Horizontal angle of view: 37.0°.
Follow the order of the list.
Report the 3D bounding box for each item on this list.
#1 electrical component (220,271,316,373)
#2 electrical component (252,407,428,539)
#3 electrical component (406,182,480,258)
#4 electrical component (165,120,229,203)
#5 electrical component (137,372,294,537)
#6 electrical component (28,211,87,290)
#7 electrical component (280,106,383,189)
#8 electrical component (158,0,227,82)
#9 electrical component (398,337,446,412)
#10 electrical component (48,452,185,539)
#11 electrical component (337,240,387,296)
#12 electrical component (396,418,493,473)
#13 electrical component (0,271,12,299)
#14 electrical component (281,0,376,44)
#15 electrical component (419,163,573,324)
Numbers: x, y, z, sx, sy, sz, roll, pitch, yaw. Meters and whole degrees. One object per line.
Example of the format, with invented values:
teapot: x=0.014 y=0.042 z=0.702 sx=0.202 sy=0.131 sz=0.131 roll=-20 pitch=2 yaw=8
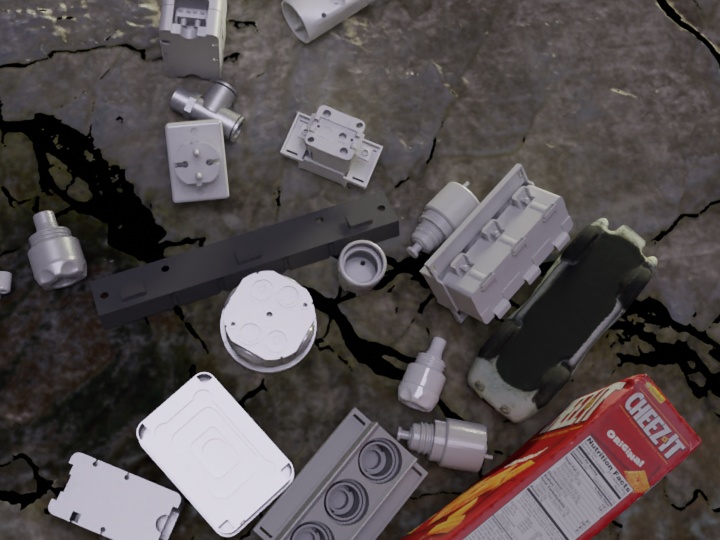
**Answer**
electrical component: x=-0.075 y=0.042 z=0.886 sx=0.080 sy=0.051 sz=0.080 roll=1 pitch=75 yaw=-5
electrical component: x=-0.017 y=0.180 z=0.845 sx=0.079 sy=0.063 sz=0.121 roll=43 pitch=75 yaw=-6
electrical component: x=0.071 y=-0.041 z=0.928 sx=0.040 sy=0.040 sz=0.078 roll=43 pitch=75 yaw=6
electrical component: x=-0.135 y=-0.090 z=0.892 sx=0.047 sy=0.076 sz=0.065 roll=-6 pitch=100 yaw=-7
electrical component: x=-0.114 y=0.146 z=0.851 sx=0.078 sy=0.057 sz=0.113 roll=-41 pitch=83 yaw=-14
electrical component: x=-0.253 y=-0.018 z=0.888 sx=0.043 sy=0.043 sz=0.062 roll=-18 pitch=77 yaw=-10
electrical component: x=-0.023 y=-0.108 z=0.925 sx=0.081 sy=0.063 sz=0.042 roll=22 pitch=73 yaw=1
electrical component: x=-0.143 y=-0.208 z=0.926 sx=0.050 sy=0.089 sz=0.055 roll=5 pitch=74 yaw=-5
electrical component: x=0.056 y=0.085 z=0.896 sx=0.035 sy=0.035 sz=0.061 roll=24 pitch=72 yaw=1
electrical component: x=-0.187 y=0.182 z=0.834 sx=0.089 sy=0.055 sz=0.050 roll=22 pitch=74 yaw=1
electrical component: x=0.000 y=0.000 z=0.907 sx=0.040 sy=0.046 sz=0.040 roll=1 pitch=75 yaw=-5
electrical component: x=0.069 y=0.141 z=0.879 sx=0.078 sy=0.040 sz=0.040 roll=11 pitch=74 yaw=-3
electrical component: x=-0.318 y=0.029 z=0.868 sx=0.066 sy=0.048 sz=0.055 roll=1 pitch=67 yaw=-6
electrical component: x=-0.038 y=-0.257 z=0.974 sx=0.077 sy=0.043 sz=0.079 roll=-35 pitch=81 yaw=-13
electrical component: x=0.118 y=-0.017 z=0.906 sx=0.121 sy=0.078 sz=0.063 roll=-47 pitch=44 yaw=-15
